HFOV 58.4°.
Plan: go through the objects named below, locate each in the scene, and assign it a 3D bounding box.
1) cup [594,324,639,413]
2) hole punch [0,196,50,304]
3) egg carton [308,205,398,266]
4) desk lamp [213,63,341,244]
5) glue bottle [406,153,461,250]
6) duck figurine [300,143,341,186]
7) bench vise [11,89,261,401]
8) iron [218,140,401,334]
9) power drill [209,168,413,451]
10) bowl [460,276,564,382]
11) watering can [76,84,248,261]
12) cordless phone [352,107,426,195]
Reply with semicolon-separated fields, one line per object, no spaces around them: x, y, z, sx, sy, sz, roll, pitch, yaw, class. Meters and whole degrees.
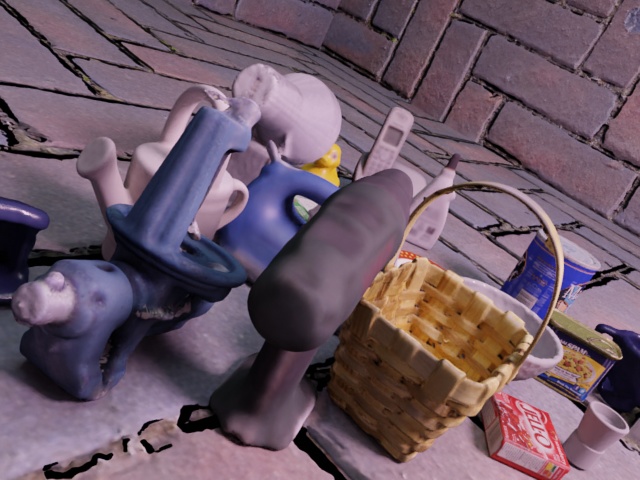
0.411;0.177;0.778;0.117;0.095;0.092;34;23;18;cup
-0.277;-0.013;0.441;0.109;0.091;0.100;8;29;-39;hole punch
0.044;0.004;0.789;0.107;0.069;0.150;14;25;-28;egg carton
-0.077;-0.116;0.730;0.117;0.213;0.204;33;23;15;desk lamp
0.197;-0.071;0.988;0.078;0.173;0.037;25;22;-4;glue bottle
0.010;-0.138;1.048;0.077;0.086;0.105;30;22;9;duck figurine
-0.110;0.002;0.419;0.121;0.219;0.207;25;22;-3;bench vise
0.006;0.002;0.654;0.258;0.141;0.119;32;23;14;iron
-0.003;0.049;0.450;0.075;0.208;0.230;29;22;8;power drill
0.205;0.119;0.705;0.167;0.074;0.167;23;22;-9;bowl
-0.139;-0.055;0.549;0.100;0.194;0.173;33;23;17;watering can
0.152;-0.147;1.093;0.148;0.185;0.094;21;22;-14;cordless phone
